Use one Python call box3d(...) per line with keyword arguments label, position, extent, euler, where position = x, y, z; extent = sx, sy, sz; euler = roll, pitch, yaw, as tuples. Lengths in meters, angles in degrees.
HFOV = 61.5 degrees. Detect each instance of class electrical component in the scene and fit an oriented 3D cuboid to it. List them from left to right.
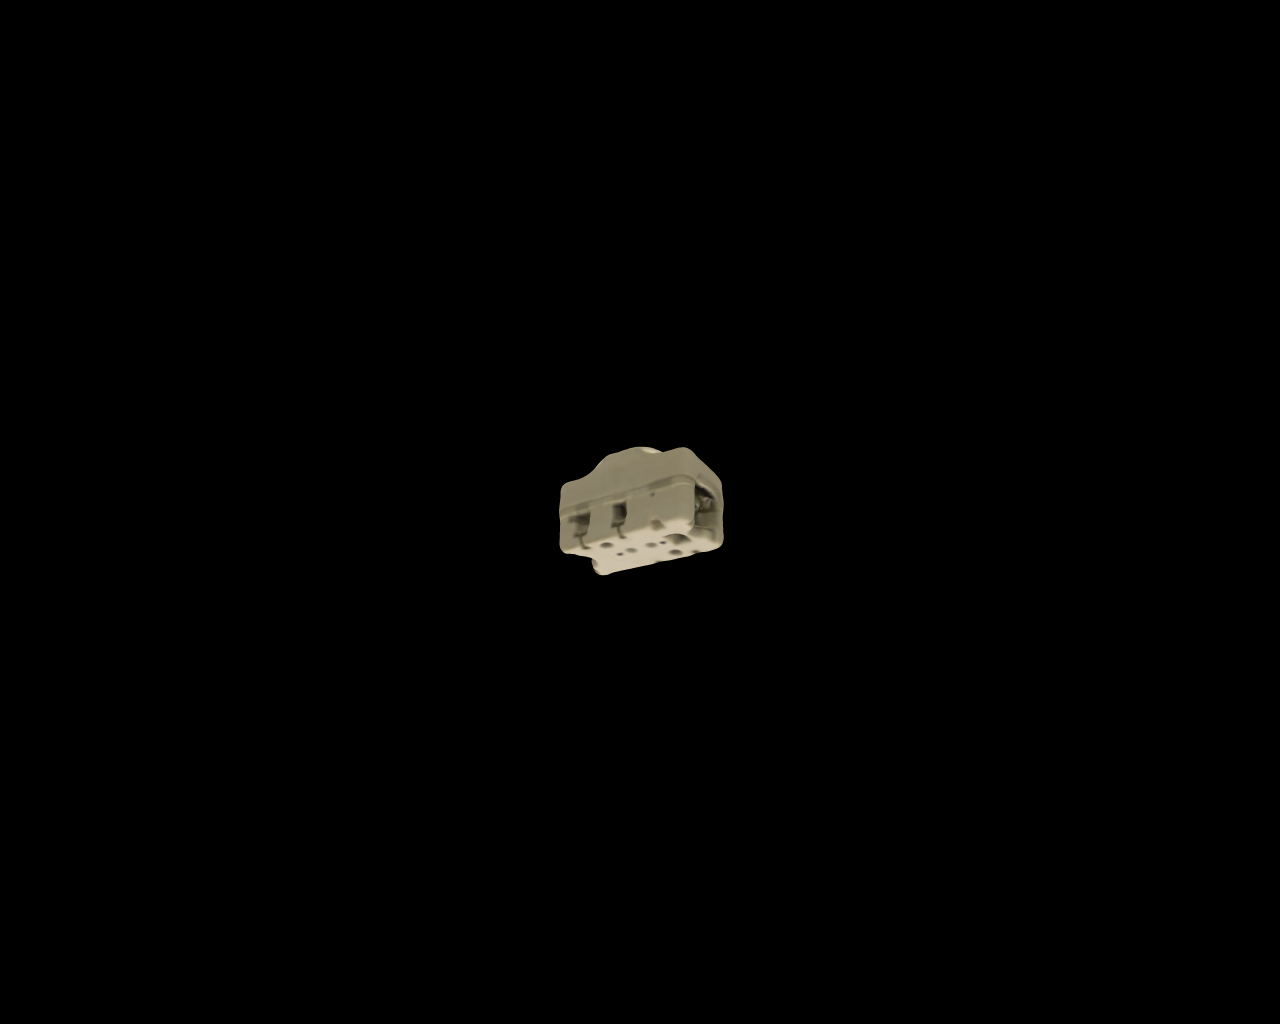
box3d(label="electrical component", position=(0.001, -0.003, 0.650), extent=(0.089, 0.056, 0.050), euler=(-15, -32, 27))
